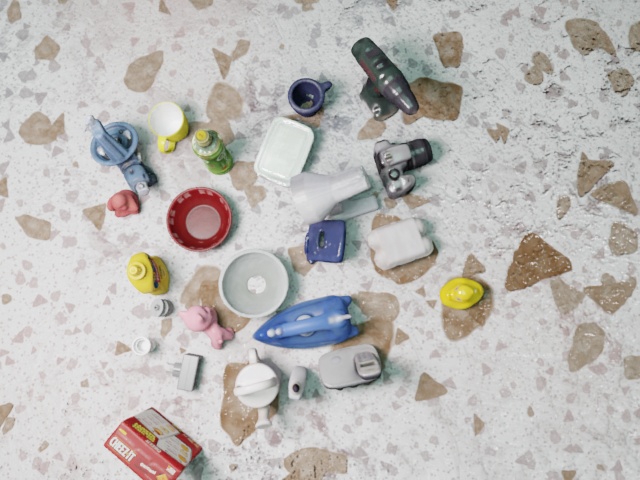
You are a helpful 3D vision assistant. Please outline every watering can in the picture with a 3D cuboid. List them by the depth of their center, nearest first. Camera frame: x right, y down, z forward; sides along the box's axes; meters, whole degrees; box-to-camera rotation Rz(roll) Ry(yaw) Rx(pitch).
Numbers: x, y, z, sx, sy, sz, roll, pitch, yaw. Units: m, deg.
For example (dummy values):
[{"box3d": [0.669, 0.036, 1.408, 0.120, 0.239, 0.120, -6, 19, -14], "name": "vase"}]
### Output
[{"box3d": [-0.138, 0.336, 1.300, 0.101, 0.194, 0.173, -33, 84, -4], "name": "watering can"}]

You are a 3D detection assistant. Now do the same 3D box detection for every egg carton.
[{"box3d": [0.196, 0.007, 1.405, 0.150, 0.069, 0.107, -20, 83, -3], "name": "egg carton"}]

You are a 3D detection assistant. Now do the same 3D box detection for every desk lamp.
[{"box3d": [0.037, -0.110, 1.348, 0.203, 0.213, 0.118, -18, 83, -2], "name": "desk lamp"}]

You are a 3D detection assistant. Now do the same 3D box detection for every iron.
[{"box3d": [-0.041, 0.203, 1.344, 0.258, 0.141, 0.119, -13, 83, -2], "name": "iron"}]

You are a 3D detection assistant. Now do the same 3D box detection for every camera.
[{"box3d": [0.213, -0.191, 1.415, 0.137, 0.101, 0.143, -18, 83, -2], "name": "camera"}]

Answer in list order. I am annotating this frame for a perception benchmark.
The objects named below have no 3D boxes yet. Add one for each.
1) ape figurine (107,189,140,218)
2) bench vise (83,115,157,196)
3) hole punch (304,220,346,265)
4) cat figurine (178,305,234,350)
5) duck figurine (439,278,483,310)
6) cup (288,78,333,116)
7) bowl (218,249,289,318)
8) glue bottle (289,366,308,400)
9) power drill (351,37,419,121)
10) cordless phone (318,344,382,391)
[{"box3d": [-0.485, -0.091, 1.406, 0.078, 0.092, 0.076, 26, 83, 3], "name": "ape figurine"}, {"box3d": [-0.466, -0.211, 1.357, 0.207, 0.220, 0.121, 39, 84, 5], "name": "bench vise"}, {"box3d": [0.013, 0.005, 1.395, 0.101, 0.091, 0.109, 5, 83, 1], "name": "hole punch"}, {"box3d": [-0.270, 0.202, 1.355, 0.067, 0.118, 0.128, -45, 85, -5], "name": "cat figurine"}, {"box3d": [0.346, 0.128, 1.382, 0.104, 0.086, 0.077, -9, 83, -1], "name": "duck figurine"}, {"box3d": [-0.022, -0.355, 1.439, 0.118, 0.095, 0.091, -30, 83, -4], "name": "cup"}, {"box3d": [-0.157, 0.107, 1.389, 0.167, 0.075, 0.167, 0, 83, 0], "name": "bowl"}, {"box3d": [-0.053, 0.333, 1.311, 0.037, 0.173, 0.078, 9, 83, 2], "name": "glue bottle"}, {"box3d": [0.155, -0.368, 1.384, 0.075, 0.208, 0.229, -34, 84, -4], "name": "power drill"}, {"box3d": [0.071, 0.297, 1.310, 0.147, 0.185, 0.094, -15, 83, -2], "name": "cordless phone"}]
